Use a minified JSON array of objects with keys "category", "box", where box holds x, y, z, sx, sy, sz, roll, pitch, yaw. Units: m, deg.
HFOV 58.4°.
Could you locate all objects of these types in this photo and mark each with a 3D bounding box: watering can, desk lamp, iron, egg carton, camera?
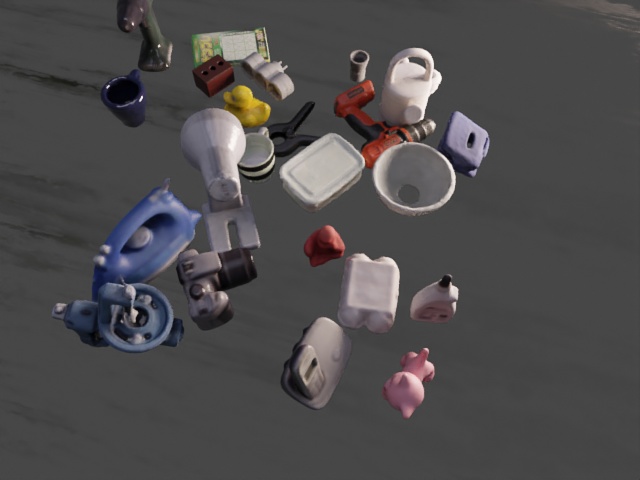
[{"category":"watering can","box":[0.186,-0.319,1.204,0.101,0.194,0.172,-22,65,-12]},{"category":"desk lamp","box":[-0.181,-0.108,1.074,0.118,0.213,0.203,-14,64,-8]},{"category":"iron","box":[-0.342,0.001,1.054,0.118,0.141,0.259,33,67,15]},{"category":"egg carton","box":[0.091,0.098,1.057,0.107,0.069,0.150,7,63,2]},{"category":"camera","box":[-0.183,0.071,1.045,0.137,0.101,0.143,-18,65,-10]}]

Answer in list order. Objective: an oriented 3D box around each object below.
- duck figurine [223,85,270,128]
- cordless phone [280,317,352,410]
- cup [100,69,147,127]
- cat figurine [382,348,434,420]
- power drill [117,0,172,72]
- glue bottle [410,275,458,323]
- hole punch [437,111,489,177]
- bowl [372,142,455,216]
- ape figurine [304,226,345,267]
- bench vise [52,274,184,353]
[{"category":"duck figurine","box":[-0.162,-0.297,1.244,0.104,0.086,0.077,6,63,2]},{"category":"cordless phone","box":[-0.005,0.189,0.942,0.094,0.185,0.148,22,64,10]},{"category":"cup","box":[-0.408,-0.300,1.233,0.091,0.095,0.118,13,63,5]},{"category":"cat figurine","box":[0.150,0.238,0.959,0.067,0.118,0.128,29,66,13]},{"category":"power drill","box":[-0.387,-0.478,1.262,0.075,0.208,0.229,-2,63,-2]},{"category":"glue bottle","box":[0.207,0.100,1.001,0.078,0.173,0.037,6,63,2]},{"category":"hole punch","box":[0.304,-0.203,1.206,0.101,0.091,0.109,18,64,8]},{"category":"bowl","box":[0.185,-0.111,1.164,0.167,0.075,0.167,1,63,-1]},{"category":"ape figurine","box":[0.010,0.004,1.090,0.077,0.092,0.076,16,63,7]},{"category":"bench vise","box":[-0.345,0.130,0.944,0.207,0.220,0.121,-11,63,-7]}]
